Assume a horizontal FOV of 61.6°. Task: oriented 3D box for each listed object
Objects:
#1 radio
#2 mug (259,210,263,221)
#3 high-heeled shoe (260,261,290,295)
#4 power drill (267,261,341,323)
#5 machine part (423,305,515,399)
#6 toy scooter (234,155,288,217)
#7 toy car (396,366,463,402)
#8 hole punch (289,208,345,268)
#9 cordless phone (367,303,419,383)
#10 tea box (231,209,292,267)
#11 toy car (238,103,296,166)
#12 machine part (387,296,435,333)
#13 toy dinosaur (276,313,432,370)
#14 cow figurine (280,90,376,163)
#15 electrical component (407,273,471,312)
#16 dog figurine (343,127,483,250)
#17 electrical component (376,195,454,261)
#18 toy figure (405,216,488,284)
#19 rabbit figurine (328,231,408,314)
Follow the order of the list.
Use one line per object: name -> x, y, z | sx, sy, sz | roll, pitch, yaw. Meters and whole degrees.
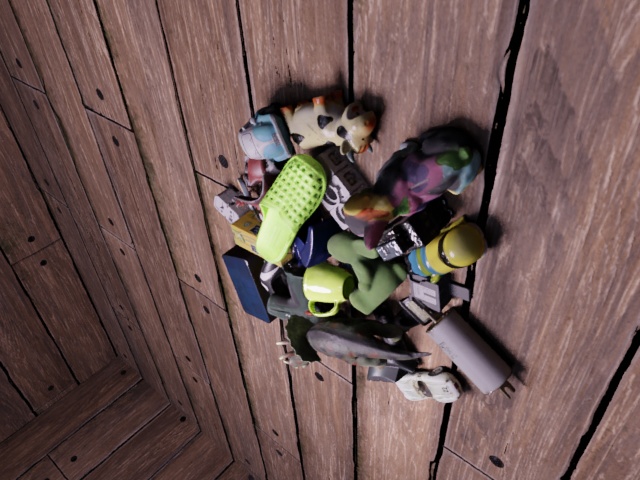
radio -> -0.194, 0.123, 1.571 | 0.131, 0.073, 0.229 | 13, 128, 45
mug -> -0.076, -0.046, 1.253 | 0.109, 0.081, 0.107 | 40, -178, -44
high-heeled shoe -> -0.081, 0.130, 1.438 | 0.145, 0.086, 0.248 | 35, 148, 21
power drill -> -0.021, 0.142, 1.362 | 0.232, 0.086, 0.207 | 10, 133, 13
machine part -> 0.298, 0.222, 1.080 | 0.243, 0.079, 0.079 | 47, 146, 6
toy scooter -> -0.139, -0.127, 1.211 | 0.135, 0.075, 0.183 | -3, 90, 34
toy car -> 0.249, 0.342, 1.267 | 0.202, 0.056, 0.073 | -21, 104, 54
hole punch -> -0.002, -0.004, 1.184 | 0.092, 0.142, 0.115 | 4, 113, 43
cordless phone -> 0.144, 0.243, 1.297 | 0.147, 0.089, 0.184 | -15, 98, 55
tea box -> -0.130, -0.011, 1.348 | 0.170, 0.098, 0.068 | 24, 138, 32
toy car -> -0.116, -0.216, 1.099 | 0.162, 0.103, 0.109 | -115, 4, -63
machine part -> 0.198, 0.169, 1.186 | 0.084, 0.039, 0.138 | 38, 142, 5
toy dinosaur -> 0.047, 0.224, 1.203 | 0.405, 0.192, 0.131 | -19, 68, 58
cow figurine -> 0.022, -0.209, 1.001 | 0.195, 0.085, 0.127 | 2, 116, 46
electrical component -> 0.236, 0.101, 1.069 | 0.119, 0.048, 0.074 | 24, 138, 37
dog figurine -> 0.136, -0.079, 0.869 | 0.192, 0.219, 0.108 | -12, 115, 54
electrical component -> 0.161, -0.016, 0.971 | 0.058, 0.134, 0.115 | 54, 148, -3
toy figure -> 0.224, 0.027, 0.977 | 0.082, 0.089, 0.180 | 50, 144, -9
rabbit figurine -> 0.090, 0.046, 1.118 | 0.170, 0.121, 0.159 | 43, 137, 3
